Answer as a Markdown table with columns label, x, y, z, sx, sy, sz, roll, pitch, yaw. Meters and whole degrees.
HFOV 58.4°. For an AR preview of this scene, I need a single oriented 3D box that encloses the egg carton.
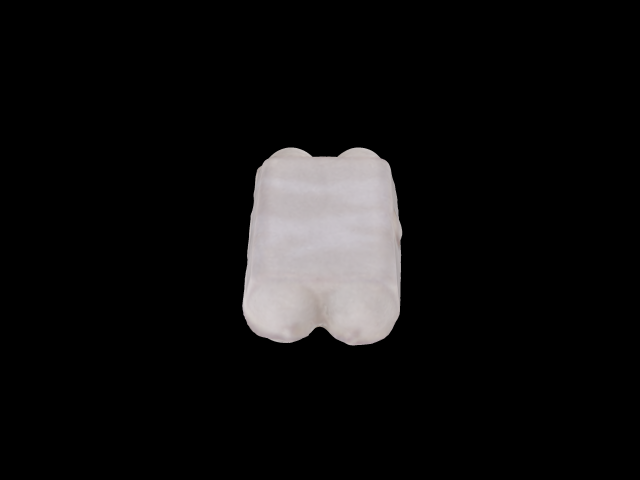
| label | x | y | z | sx | sy | sz | roll | pitch | yaw |
| --- | --- | --- | --- | --- | --- | --- | --- | --- | --- |
| egg carton | 0.004 | 0.001 | 0.400 | 0.107 | 0.069 | 0.150 | 0 | 58 | 0 |
